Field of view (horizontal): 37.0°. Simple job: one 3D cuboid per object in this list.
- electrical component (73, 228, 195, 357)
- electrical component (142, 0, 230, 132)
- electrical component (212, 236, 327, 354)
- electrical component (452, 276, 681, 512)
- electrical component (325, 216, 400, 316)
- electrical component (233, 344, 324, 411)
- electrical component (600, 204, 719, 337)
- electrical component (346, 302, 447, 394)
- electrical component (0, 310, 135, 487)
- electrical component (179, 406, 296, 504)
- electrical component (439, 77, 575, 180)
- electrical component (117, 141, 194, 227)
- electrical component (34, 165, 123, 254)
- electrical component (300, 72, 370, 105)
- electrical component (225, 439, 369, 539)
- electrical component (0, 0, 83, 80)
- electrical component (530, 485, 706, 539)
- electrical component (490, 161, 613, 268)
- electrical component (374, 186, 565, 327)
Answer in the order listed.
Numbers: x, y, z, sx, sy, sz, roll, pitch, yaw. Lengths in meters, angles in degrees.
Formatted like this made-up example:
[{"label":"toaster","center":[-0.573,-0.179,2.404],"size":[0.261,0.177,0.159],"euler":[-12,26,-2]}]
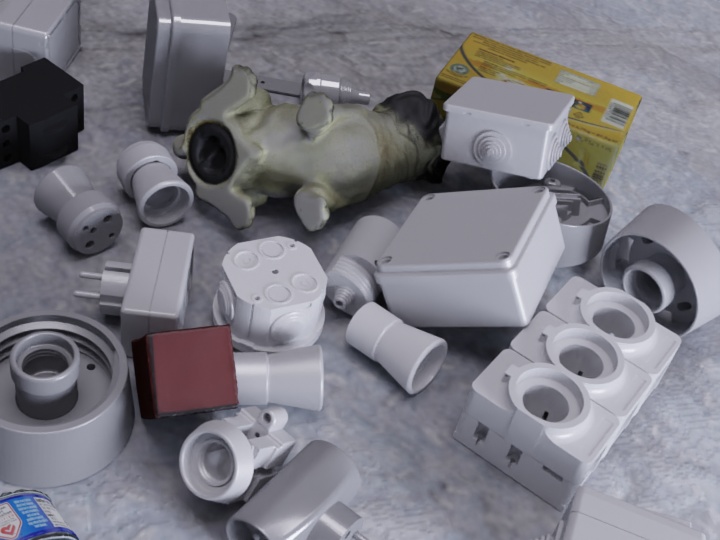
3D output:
[{"label":"electrical component","center":[-0.158,0.014,0.744],"size":[0.076,0.047,0.083],"euler":[7,44,-5]},{"label":"electrical component","center":[-0.147,-0.179,0.898],"size":[0.057,0.113,0.078],"euler":[0,45,-17]},{"label":"electrical component","center":[-0.063,0.019,0.759],"size":[0.080,0.051,0.080],"euler":[7,44,-6]},{"label":"electrical component","center":[0.146,0.077,0.741],"size":[0.089,0.061,0.150],"euler":[33,47,20]},{"label":"electrical component","center":[0.000,0.000,0.799],"size":[0.043,0.043,0.081],"euler":[22,44,9]},{"label":"electrical component","center":[-0.058,0.072,0.713],"size":[0.065,0.044,0.044],"euler":[0,45,-7]},{"label":"electrical component","center":[0.234,0.001,0.819],"size":[0.064,0.099,0.099],"euler":[-30,58,-29]},{"label":"electrical component","center":[0.023,0.051,0.754],"size":[0.065,0.044,0.044],"euler":[33,46,26]},{"label":"electrical component","center":[-0.194,0.072,0.664],"size":[0.108,0.060,0.108],"euler":[7,44,-6]},{"label":"electrical component","center":[-0.076,0.113,0.646],"size":[0.048,0.066,0.055],"euler":[36,15,23]},{"label":"electrical component","center":[0.118,-0.115,0.866],"size":[0.100,0.048,0.099],"euler":[14,28,17]},{"label":"electrical component","center":[-0.159,-0.067,0.829],"size":[0.045,0.045,0.055],"euler":[-14,49,-26]},{"label":"electrical component","center":[-0.207,-0.044,0.794],"size":[0.045,0.045,0.055],"euler":[-26,56,-34]},{"label":"electrical component","center":[-0.022,-0.158,0.964],"size":[0.061,0.035,0.035],"euler":[6,44,-11]},{"label":"electrical component","center":[-0.025,0.150,0.636],"size":[0.079,0.044,0.077],"euler":[33,46,20]},{"label":"electrical component","center":[-0.281,-0.208,0.933],"size":[0.061,0.061,0.096],"euler":[14,43,0]},{"label":"electrical component","center":[0.149,0.173,0.642],"size":[0.096,0.061,0.061],"euler":[21,44,8]},{"label":"electrical component","center":[0.153,-0.048,0.868],"size":[0.099,0.064,0.099],"euler":[0,35,0]},{"label":"electrical component","center":[0.082,-0.009,0.787],"size":[0.109,0.056,0.108],"euler":[-2,33,29]}]
